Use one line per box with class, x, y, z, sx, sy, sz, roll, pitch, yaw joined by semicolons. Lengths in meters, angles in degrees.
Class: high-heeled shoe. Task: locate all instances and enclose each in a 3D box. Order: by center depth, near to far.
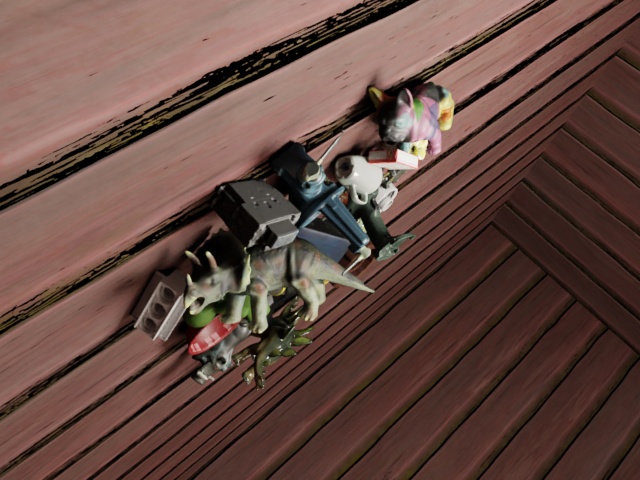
high-heeled shoe;-0.128;0.116;1.369;0.086;0.145;0.248;-15;120;-62

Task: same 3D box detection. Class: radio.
radio;-0.048;0.011;1.148;0.229;0.073;0.131;14;120;-48

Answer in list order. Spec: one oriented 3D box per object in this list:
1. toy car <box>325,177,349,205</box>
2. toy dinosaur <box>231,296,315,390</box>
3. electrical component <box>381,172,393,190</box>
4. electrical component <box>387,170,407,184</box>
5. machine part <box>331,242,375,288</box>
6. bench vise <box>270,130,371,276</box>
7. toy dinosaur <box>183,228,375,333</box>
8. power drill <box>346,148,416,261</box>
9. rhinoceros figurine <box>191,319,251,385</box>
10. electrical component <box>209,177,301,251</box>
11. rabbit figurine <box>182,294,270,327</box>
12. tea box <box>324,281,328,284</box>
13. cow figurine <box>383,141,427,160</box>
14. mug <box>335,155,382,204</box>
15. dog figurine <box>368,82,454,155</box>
toy car;0.013;-0.095;1.185;0.089;0.053;0.202;-46;164;15
toy dinosaur;-0.116;0.260;1.476;0.199;0.105;0.471;-22;-162;10
electrical component;0.143;-0.147;1.358;0.078;0.045;0.102;-48;162;8
electrical component;0.212;-0.186;1.458;0.063;0.021;0.094;-45;162;3
machine part;0.088;0.053;1.443;0.179;0.056;0.179;-37;160;-16
bench vise;0.013;-0.063;0.984;0.129;0.240;0.223;-41;178;-23
toy dinosaur;-0.079;0.058;1.016;0.405;0.131;0.192;-13;109;-29
power drill;0.131;-0.068;1.252;0.086;0.207;0.232;-19;158;-43
rhinoceros figurine;-0.250;0.269;1.333;0.190;0.112;0.073;-49;166;-12
electrical component;-0.102;-0.043;0.915;0.115;0.134;0.058;-24;154;-51
rabbit figurine;-0.209;0.129;1.109;0.170;0.121;0.159;-28;158;-1
tea box;0.010;0.060;1.498;0.098;0.068;0.169;-28;155;-39
cow figurine;0.200;-0.218;1.270;0.098;0.068;0.167;-2;-160;44
mug;0.075;-0.134;1.161;0.107;0.081;0.109;12;80;-57
dog figurine;0.180;-0.265;1.071;0.219;0.109;0.191;32;76;-57
